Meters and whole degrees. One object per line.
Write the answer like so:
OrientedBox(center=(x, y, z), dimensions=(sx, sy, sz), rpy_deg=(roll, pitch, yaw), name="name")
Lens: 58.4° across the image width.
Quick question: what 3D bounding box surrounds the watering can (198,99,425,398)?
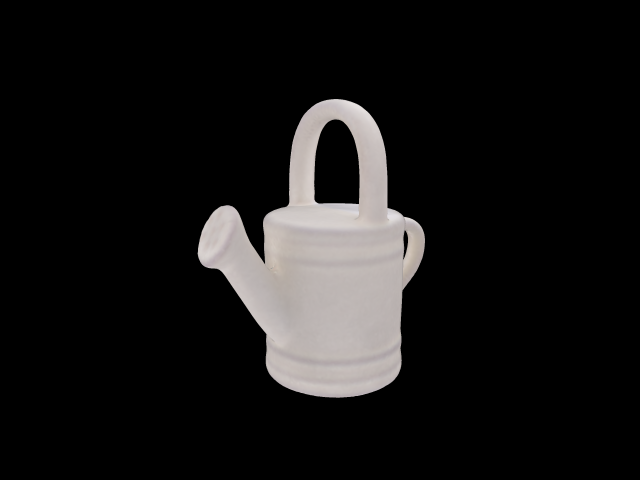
OrientedBox(center=(0.005, 0.002, 0.398), dimensions=(0.100, 0.194, 0.173), rpy_deg=(9, 16, 33), name="watering can")
